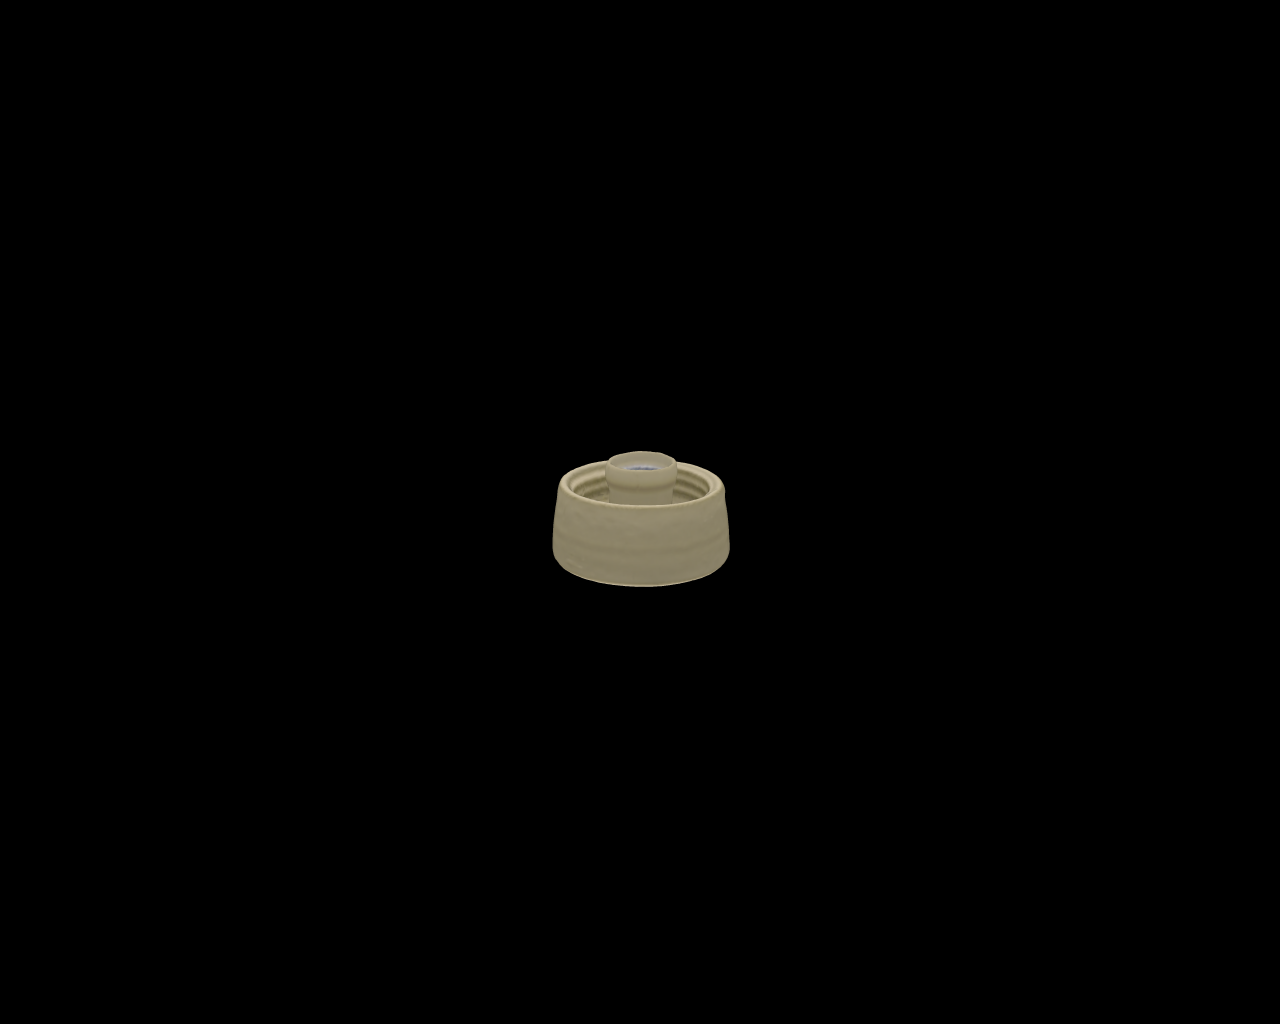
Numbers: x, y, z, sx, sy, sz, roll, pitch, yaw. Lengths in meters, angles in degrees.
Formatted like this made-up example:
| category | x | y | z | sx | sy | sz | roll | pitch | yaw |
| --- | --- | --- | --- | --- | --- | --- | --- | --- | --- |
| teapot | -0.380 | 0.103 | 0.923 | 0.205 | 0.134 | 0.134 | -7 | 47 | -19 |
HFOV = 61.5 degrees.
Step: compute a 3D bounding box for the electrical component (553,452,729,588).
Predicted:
| category | x | y | z | sx | sy | sz | roll | pitch | yaw |
| --- | --- | --- | --- | --- | --- | --- | --- | --- | --- |
| electrical component | 0.001 | -0.003 | 0.650 | 0.108 | 0.060 | 0.108 | 0 | 19 | 0 |
